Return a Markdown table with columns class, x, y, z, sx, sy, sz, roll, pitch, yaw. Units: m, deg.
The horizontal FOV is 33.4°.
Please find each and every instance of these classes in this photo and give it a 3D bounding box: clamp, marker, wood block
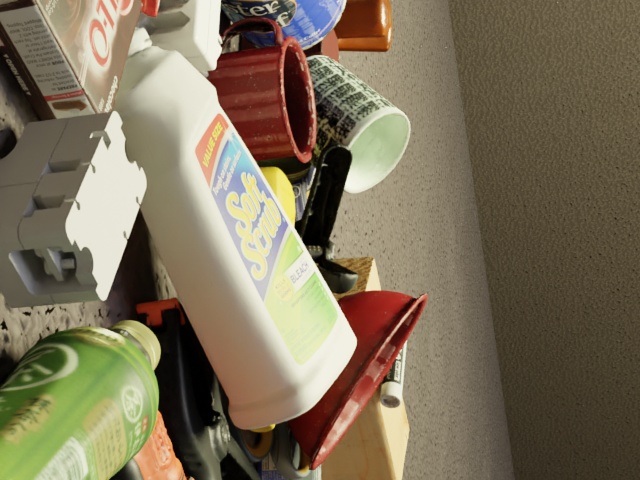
| class | x | y | z | sx | sy | sz | roll | pitch | yaw |
| --- | --- | --- | --- | --- | --- | --- | --- | --- | --- |
| clamp | -0.078 | 0.138 | 0.686 | 0.164 | 0.036 | 0.210 | -88 | 166 | -61 |
| marker | 0.069 | 0.100 | 0.964 | 0.121 | 0.020 | 0.020 | -78 | 158 | -47 |
| wood block | 0.019 | 0.127 | 0.985 | 0.090 | 0.090 | 0.206 | -73 | 155 | -56 |
| clamp | -0.006 | 0.001 | 0.845 | 0.172 | 0.039 | 0.120 | 139 | -39 | -64 |

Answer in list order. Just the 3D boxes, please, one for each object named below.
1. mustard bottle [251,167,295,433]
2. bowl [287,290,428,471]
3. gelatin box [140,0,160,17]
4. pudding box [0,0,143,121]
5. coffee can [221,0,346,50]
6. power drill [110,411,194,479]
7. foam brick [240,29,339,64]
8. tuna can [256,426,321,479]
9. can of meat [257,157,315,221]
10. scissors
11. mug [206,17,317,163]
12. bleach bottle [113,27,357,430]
| class | x | y | z | sx | sy | sz | roll | pitch | yaw |
| --- | --- | --- | --- | --- | --- | --- | --- | --- | --- |
| mustard bottle | -0.044 | 0.047 | 0.778 | 0.096 | 0.058 | 0.191 | 99 | -10 | -57 |
| bowl | 0.018 | 0.095 | 0.822 | 0.162 | 0.055 | 0.162 | -53 | 168 | -16 |
| gelatin box | -0.106 | -0.189 | 0.649 | 0.089 | 0.030 | 0.073 | -91 | -168 | -53 |
| pudding box | -0.134 | -0.124 | 0.563 | 0.090 | 0.039 | 0.113 | 68 | 22 | -46 |
| coffee can | -0.044 | -0.219 | 0.834 | 0.140 | 0.103 | 0.103 | 39 | 48 | -71 |
| power drill | -0.093 | 0.197 | 0.539 | 0.187 | 0.057 | 0.184 | -85 | 160 | -68 |
| foam brick | -0.026 | -0.166 | 0.937 | 0.053 | 0.078 | 0.051 | 61 | 29 | -58 |
| tuna can | -0.026 | 0.190 | 0.894 | 0.086 | 0.034 | 0.086 | -5 | 90 | -76 |
| can of meat | -0.025 | -0.036 | 0.940 | 0.102 | 0.057 | 0.084 | -66 | 150 | -63 |
| scissors | -0.053 | 0.093 | 0.846 | 0.096 | 0.016 | 0.202 | 4 | 64 | -55 |
| mug | -0.054 | -0.111 | 0.795 | 0.093 | 0.081 | 0.117 | 39 | 47 | -71 |
| bleach bottle | -0.069 | -0.015 | 0.655 | 0.251 | 0.068 | 0.102 | 62 | 33 | -12 |
